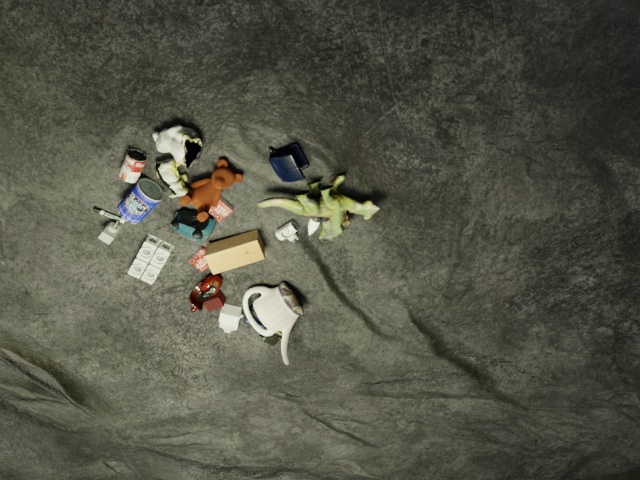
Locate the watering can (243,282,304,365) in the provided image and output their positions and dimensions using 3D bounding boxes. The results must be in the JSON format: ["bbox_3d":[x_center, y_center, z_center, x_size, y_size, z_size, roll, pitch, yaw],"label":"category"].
[{"bbox_3d":[-0.160,0.320,2.083,0.223,0.105,0.347,-35,94,11],"label":"watering can"}]

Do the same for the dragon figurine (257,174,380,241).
[{"bbox_3d":[0.006,-0.092,1.833,0.409,0.125,0.238,-14,118,10],"label":"dragon figurine"}]

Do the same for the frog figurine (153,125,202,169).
[{"bbox_3d":[-0.480,-0.323,1.740,0.160,0.125,0.134,21,141,32],"label":"frog figurine"}]
